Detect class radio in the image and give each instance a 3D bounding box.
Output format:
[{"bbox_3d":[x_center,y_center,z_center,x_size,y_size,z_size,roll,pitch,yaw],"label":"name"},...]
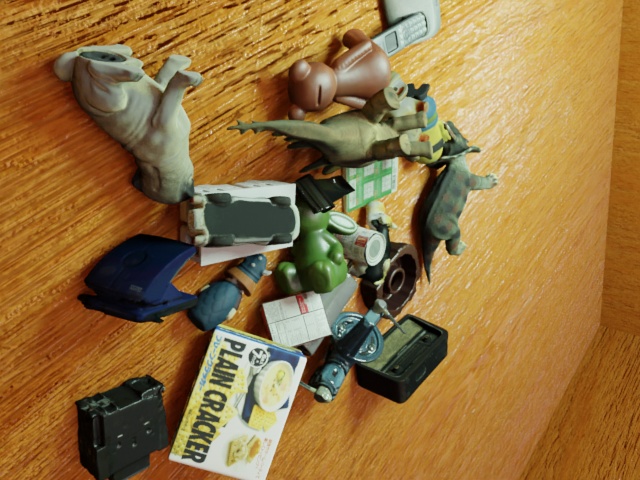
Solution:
[{"bbox_3d":[0.201,0.278,1.280,0.229,0.131,0.073,-34,128,-38],"label":"radio"}]

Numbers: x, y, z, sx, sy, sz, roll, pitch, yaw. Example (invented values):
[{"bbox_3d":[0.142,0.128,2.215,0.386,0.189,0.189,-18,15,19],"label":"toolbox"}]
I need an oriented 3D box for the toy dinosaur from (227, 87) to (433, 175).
[{"bbox_3d":[0.051,-0.164,0.887,0.471,0.199,0.105,3,75,-58],"label":"toy dinosaur"}]

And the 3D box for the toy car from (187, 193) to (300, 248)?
[{"bbox_3d":[-0.106,-0.027,0.772,0.201,0.056,0.073,-2,88,-48],"label":"toy car"}]

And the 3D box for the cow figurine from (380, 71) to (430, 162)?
[{"bbox_3d":[0.144,-0.252,1.058,0.085,0.127,0.194,-57,152,-20],"label":"cow figurine"}]

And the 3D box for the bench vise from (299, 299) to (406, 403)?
[{"bbox_3d":[0.060,0.208,1.066,0.223,0.129,0.240,-34,161,-47],"label":"bench vise"}]

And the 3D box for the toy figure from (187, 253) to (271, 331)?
[{"bbox_3d":[-0.144,0.078,0.862,0.154,0.058,0.064,-44,109,-27],"label":"toy figure"}]

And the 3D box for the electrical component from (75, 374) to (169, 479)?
[{"bbox_3d":[-0.281,0.276,0.772,0.115,0.058,0.134,-16,114,-44],"label":"electrical component"}]

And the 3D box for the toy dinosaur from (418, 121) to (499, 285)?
[{"bbox_3d":[0.299,-0.084,1.293,0.192,0.131,0.404,15,96,-39],"label":"toy dinosaur"}]

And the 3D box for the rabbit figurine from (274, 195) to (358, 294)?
[{"bbox_3d":[-0.002,-0.003,0.963,0.159,0.121,0.170,-22,103,-43],"label":"rabbit figurine"}]

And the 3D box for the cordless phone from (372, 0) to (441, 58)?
[{"bbox_3d":[0.140,-0.425,1.010,0.184,0.089,0.146,-41,131,-28],"label":"cordless phone"}]

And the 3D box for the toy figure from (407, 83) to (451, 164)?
[{"bbox_3d":[0.218,-0.247,1.163,0.089,0.082,0.180,-44,138,-17],"label":"toy figure"}]

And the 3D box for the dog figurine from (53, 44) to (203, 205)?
[{"bbox_3d":[-0.235,-0.131,0.668,0.172,0.121,0.190,7,119,-17],"label":"dog figurine"}]

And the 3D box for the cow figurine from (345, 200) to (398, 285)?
[{"bbox_3d":[0.114,0.004,1.110,0.068,0.098,0.167,13,96,-49],"label":"cow figurine"}]

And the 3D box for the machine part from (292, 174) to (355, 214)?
[{"bbox_3d":[0.007,-0.085,0.939,0.039,0.084,0.139,-52,164,29],"label":"machine part"}]

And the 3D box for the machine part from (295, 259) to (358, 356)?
[{"bbox_3d":[-0.001,0.134,1.036,0.243,0.079,0.079,-53,136,-23],"label":"machine part"}]

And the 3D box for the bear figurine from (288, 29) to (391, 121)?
[{"bbox_3d":[0.017,-0.273,0.910,0.196,0.132,0.120,-18,130,-20],"label":"bear figurine"}]

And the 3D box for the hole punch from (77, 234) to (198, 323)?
[{"bbox_3d":[-0.231,0.048,0.700,0.116,0.142,0.092,-22,121,-60],"label":"hole punch"}]

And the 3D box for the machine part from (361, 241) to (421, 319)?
[{"bbox_3d":[0.163,0.090,1.232,0.179,0.056,0.179,-21,119,-44],"label":"machine part"}]
